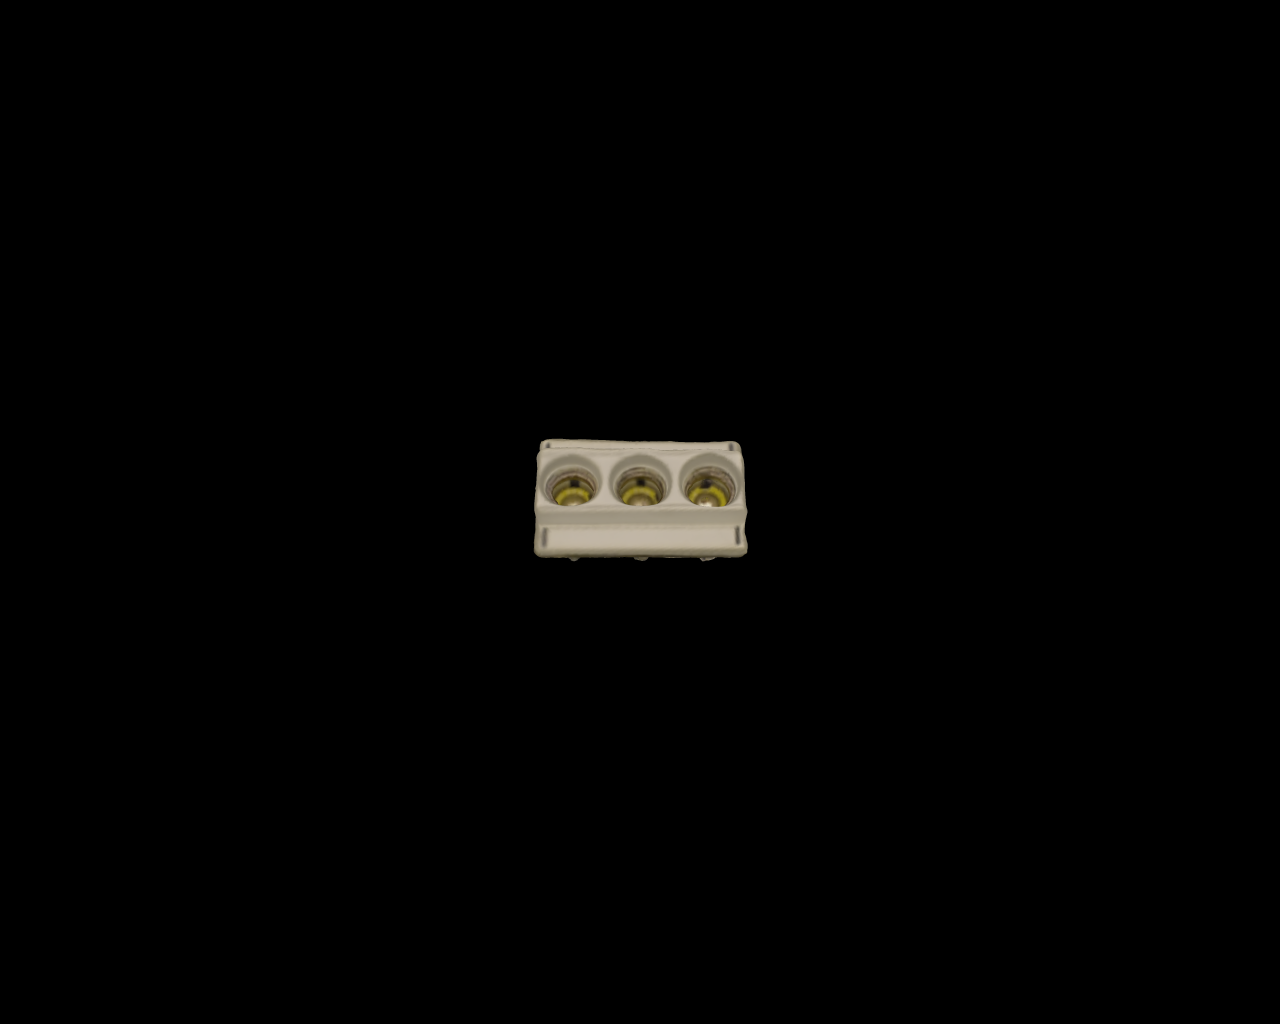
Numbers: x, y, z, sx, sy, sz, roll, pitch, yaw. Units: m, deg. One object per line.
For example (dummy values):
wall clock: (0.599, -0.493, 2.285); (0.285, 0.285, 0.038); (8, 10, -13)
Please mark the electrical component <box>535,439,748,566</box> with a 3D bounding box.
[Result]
electrical component: (0.001, -0.003, 0.650); (0.121, 0.079, 0.063); (0, -32, 0)
